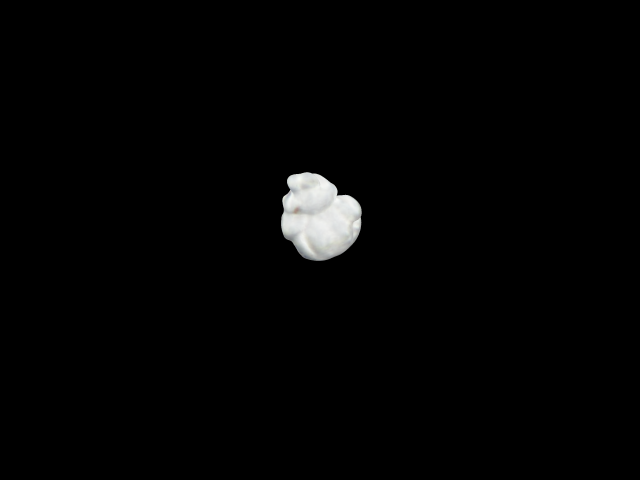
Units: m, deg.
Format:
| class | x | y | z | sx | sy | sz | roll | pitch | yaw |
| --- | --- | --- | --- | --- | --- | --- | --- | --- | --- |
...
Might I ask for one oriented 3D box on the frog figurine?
| class | x | y | z | sx | sy | sz | roll | pitch | yaw |
| --- | --- | --- | --- | --- | --- | --- | --- | --- | --- |
| frog figurine | 0.003 | -0.043 | 0.850 | 0.137 | 0.125 | 0.156 | -8 | -30 | -4 |
